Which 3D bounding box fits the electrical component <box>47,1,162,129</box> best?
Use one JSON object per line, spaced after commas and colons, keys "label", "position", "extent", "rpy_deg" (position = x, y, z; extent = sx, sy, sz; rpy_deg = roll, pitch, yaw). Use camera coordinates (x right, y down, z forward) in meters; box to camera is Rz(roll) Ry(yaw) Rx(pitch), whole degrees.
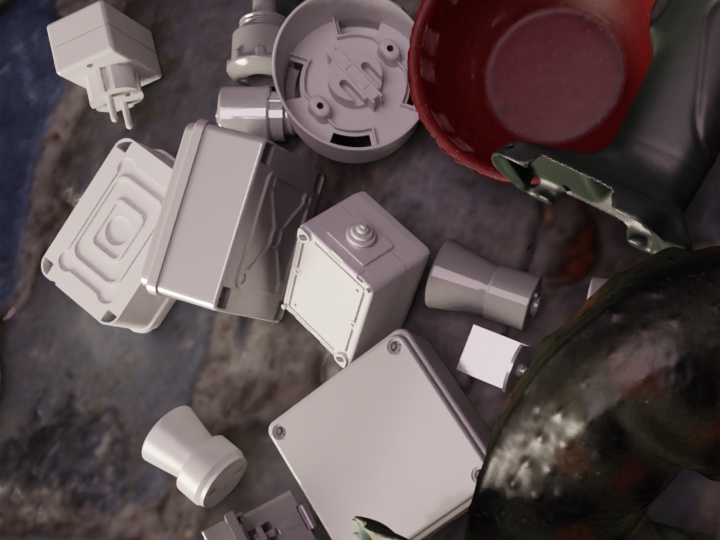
{"label": "electrical component", "position": [-0.174, -0.136, 0.753], "extent": [0.047, 0.066, 0.076], "rpy_deg": [-20, 76, 17]}

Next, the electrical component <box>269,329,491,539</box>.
{"label": "electrical component", "position": [0.019, 0.110, 0.651], "extent": [0.109, 0.056, 0.108], "rpy_deg": [-37, 72, 12]}

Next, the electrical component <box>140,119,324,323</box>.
{"label": "electrical component", "position": [-0.077, -0.027, 0.679], "extent": [0.056, 0.109, 0.108], "rpy_deg": [16, 88, 19]}

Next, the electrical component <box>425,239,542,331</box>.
{"label": "electrical component", "position": [0.077, 0.012, 0.653], "extent": [0.065, 0.044, 0.044], "rpy_deg": [19, 89, 17]}

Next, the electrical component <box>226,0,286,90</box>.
{"label": "electrical component", "position": [-0.065, -0.156, 0.728], "extent": [0.048, 0.048, 0.062], "rpy_deg": [-4, 74, 20]}

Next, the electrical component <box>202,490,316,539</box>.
{"label": "electrical component", "position": [-0.040, 0.202, 0.653], "extent": [0.063, 0.078, 0.121], "rpy_deg": [-26, 72, -15]}

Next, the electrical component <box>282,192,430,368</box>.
{"label": "electrical component", "position": [0.000, 0.000, 0.653], "extent": [0.061, 0.096, 0.062], "rpy_deg": [-33, 65, -33]}

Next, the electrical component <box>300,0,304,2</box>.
{"label": "electrical component", "position": [-0.051, -0.242, 0.717], "extent": [0.079, 0.063, 0.121], "rpy_deg": [-44, 64, 55]}

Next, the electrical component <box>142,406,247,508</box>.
{"label": "electrical component", "position": [-0.108, 0.122, 0.703], "extent": [0.055, 0.045, 0.045], "rpy_deg": [36, 95, 21]}

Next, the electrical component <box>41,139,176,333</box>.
{"label": "electrical component", "position": [-0.150, -0.022, 0.733], "extent": [0.078, 0.057, 0.113], "rpy_deg": [36, 95, 21]}

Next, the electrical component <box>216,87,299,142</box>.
{"label": "electrical component", "position": [-0.061, -0.103, 0.721], "extent": [0.078, 0.040, 0.040], "rpy_deg": [0, 82, 3]}

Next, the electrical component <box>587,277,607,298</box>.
{"label": "electrical component", "position": [0.155, 0.027, 0.623], "extent": [0.046, 0.040, 0.040], "rpy_deg": [10, 86, 15]}

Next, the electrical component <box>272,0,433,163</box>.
{"label": "electrical component", "position": [-0.004, -0.119, 0.680], "extent": [0.099, 0.064, 0.099], "rpy_deg": [0, 77, 0]}
